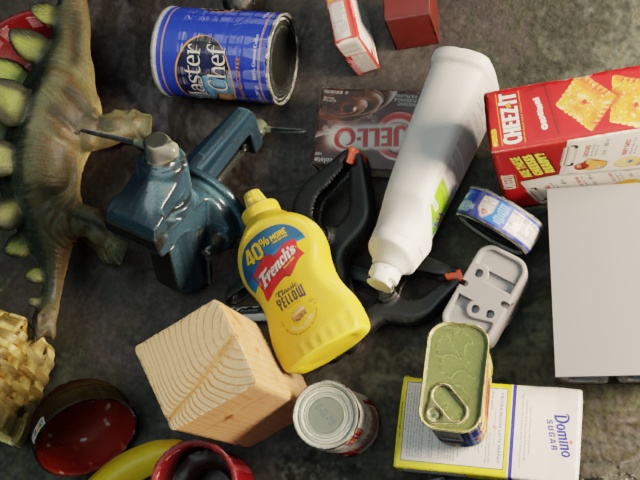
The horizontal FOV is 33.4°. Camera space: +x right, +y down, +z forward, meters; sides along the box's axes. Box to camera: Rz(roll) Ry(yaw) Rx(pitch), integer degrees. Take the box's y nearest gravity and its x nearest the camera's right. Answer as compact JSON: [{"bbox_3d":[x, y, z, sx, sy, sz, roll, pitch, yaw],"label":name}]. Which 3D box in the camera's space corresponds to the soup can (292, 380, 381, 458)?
[{"bbox_3d":[0.018,0.178,1.057,0.068,0.102,0.068,-4,75,14],"label":"soup can"}]

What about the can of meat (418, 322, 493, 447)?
[{"bbox_3d":[0.130,0.138,0.999,0.057,0.084,0.102,3,69,16],"label":"can of meat"}]

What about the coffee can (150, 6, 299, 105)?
[{"bbox_3d":[-0.106,-0.207,1.198,0.140,0.102,0.103,7,77,17],"label":"coffee can"}]

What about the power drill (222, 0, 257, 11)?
[{"bbox_3d":[-0.151,-0.341,1.269,0.188,0.057,0.184,1,68,13],"label":"power drill"}]

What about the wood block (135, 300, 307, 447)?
[{"bbox_3d":[-0.085,0.137,1.042,0.091,0.206,0.090,-30,70,5],"label":"wood block"}]

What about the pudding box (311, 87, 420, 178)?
[{"bbox_3d":[0.052,-0.116,1.162,0.114,0.039,0.090,5,78,17],"label":"pudding box"}]

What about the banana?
[{"bbox_3d":[-0.224,0.279,1.136,0.069,0.037,0.198,36,90,-8],"label":"banana"}]

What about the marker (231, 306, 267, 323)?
[{"bbox_3d":[-0.081,0.081,1.156,0.121,0.020,0.020,-3,74,15],"label":"marker"}]

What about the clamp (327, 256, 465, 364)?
[{"bbox_3d":[0.064,0.049,1.115,0.171,0.039,0.120,-20,72,9],"label":"clamp"}]

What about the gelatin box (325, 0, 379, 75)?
[{"bbox_3d":[0.034,-0.232,1.172,0.030,0.089,0.073,-16,71,15],"label":"gelatin box"}]

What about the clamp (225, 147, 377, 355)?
[{"bbox_3d":[-0.007,0.001,1.120,0.165,0.036,0.210,12,82,26],"label":"clamp"}]

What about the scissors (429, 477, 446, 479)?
[{"bbox_3d":[0.031,0.295,1.068,0.202,0.016,0.096,-8,75,13],"label":"scissors"}]

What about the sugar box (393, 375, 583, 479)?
[{"bbox_3d":[0.165,0.187,1.044,0.176,0.048,0.093,4,74,14],"label":"sugar box"}]

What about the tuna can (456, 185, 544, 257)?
[{"bbox_3d":[0.180,-0.018,1.074,0.086,0.086,0.034,30,86,21],"label":"tuna can"}]

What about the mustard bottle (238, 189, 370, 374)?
[{"bbox_3d":[-0.031,0.031,1.070,0.096,0.058,0.192,-36,66,22],"label":"mustard bottle"}]

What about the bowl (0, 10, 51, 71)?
[{"bbox_3d":[-0.343,-0.193,1.286,0.162,0.055,0.162,-4,74,15],"label":"bowl"}]

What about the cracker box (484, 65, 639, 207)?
[{"bbox_3d":[0.275,-0.102,1.029,0.214,0.164,0.072,-8,71,13],"label":"cracker box"}]

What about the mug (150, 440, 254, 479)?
[{"bbox_3d":[-0.121,0.264,1.084,0.093,0.081,0.117,26,83,20],"label":"mug"}]

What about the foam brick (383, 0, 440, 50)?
[{"bbox_3d":[0.099,-0.249,1.165,0.051,0.078,0.053,-6,74,13],"label":"foam brick"}]

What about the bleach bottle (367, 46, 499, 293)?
[{"bbox_3d":[0.107,-0.066,1.080,0.068,0.102,0.250,16,69,26],"label":"bleach bottle"}]
